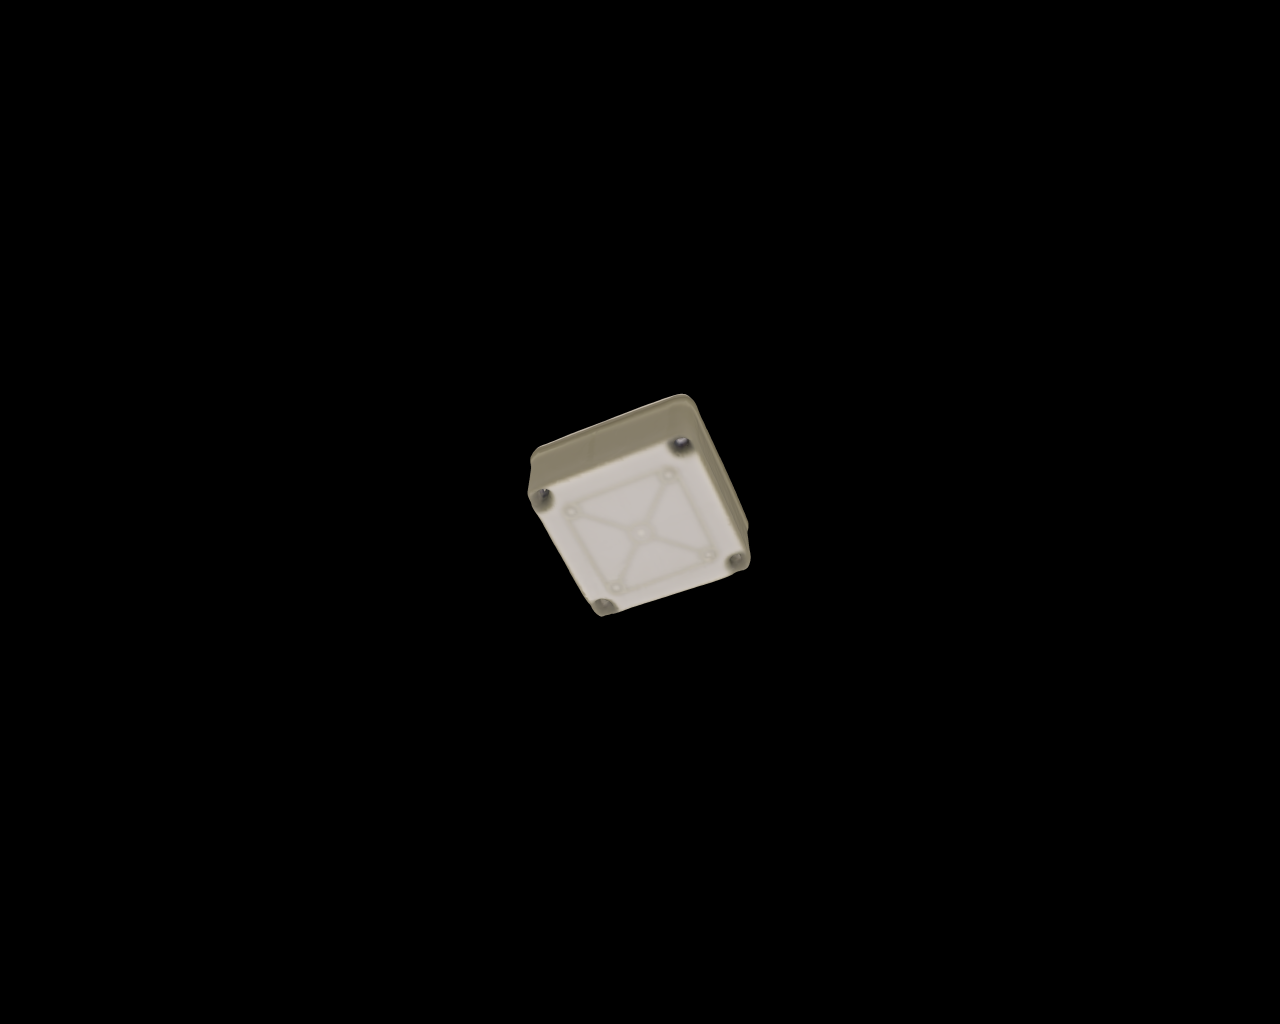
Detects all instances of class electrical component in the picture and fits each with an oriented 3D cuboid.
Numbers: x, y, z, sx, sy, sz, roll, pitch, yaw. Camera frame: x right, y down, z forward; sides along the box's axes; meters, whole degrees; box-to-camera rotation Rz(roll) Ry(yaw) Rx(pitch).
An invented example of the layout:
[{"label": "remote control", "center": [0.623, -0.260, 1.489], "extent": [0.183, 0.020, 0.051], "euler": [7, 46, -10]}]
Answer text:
[{"label": "electrical component", "center": [0.001, -0.003, 0.650], "extent": [0.109, 0.108, 0.056], "euler": [-20, 31, 13]}]
